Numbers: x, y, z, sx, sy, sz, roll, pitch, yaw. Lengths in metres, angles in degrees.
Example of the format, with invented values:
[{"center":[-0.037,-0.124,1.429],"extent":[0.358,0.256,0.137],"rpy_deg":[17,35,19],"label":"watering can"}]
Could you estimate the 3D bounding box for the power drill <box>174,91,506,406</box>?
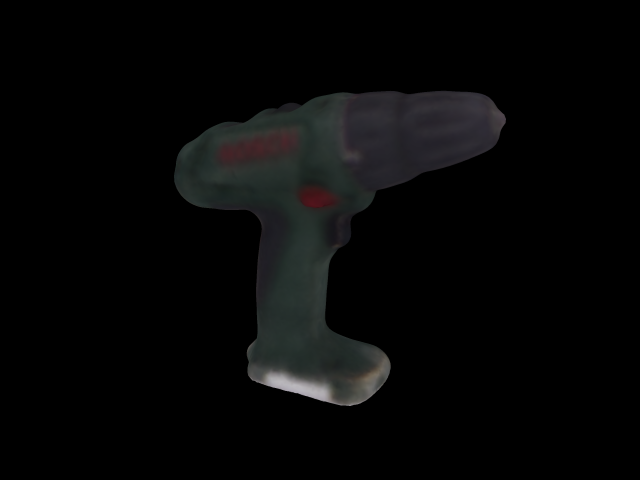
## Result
[{"center":[0.004,0.001,0.400],"extent":[0.228,0.208,0.076],"rpy_deg":[8,20,25],"label":"power drill"}]
